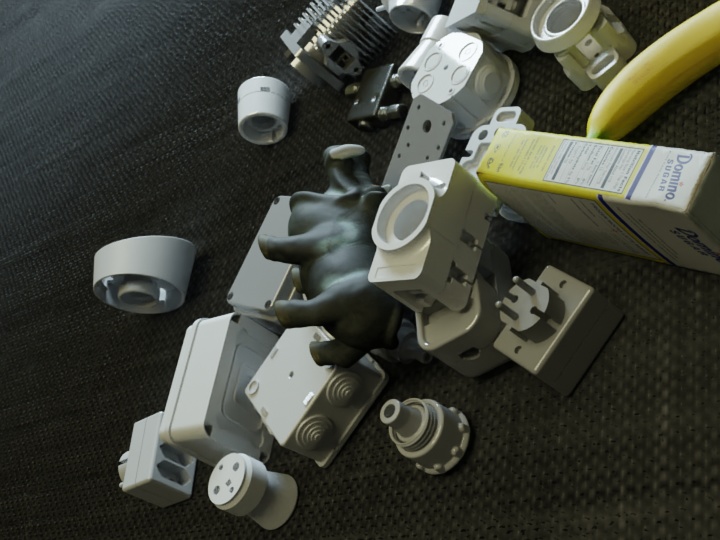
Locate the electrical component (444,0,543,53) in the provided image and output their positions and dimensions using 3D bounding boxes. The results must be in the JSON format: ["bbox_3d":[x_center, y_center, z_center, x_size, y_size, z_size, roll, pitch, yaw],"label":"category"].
[{"bbox_3d":[0.134,-0.258,0.866,0.089,0.062,0.150,-159,90,-78],"label":"electrical component"}]

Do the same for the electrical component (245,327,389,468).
[{"bbox_3d":[-0.037,0.089,0.833,0.099,0.048,0.100,-55,36,7],"label":"electrical component"}]

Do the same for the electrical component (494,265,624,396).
[{"bbox_3d":[0.115,0.030,0.685,0.065,0.077,0.047,-56,36,0],"label":"electrical component"}]

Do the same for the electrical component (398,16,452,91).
[{"bbox_3d":[0.066,-0.189,0.942,0.044,0.044,0.065,5,62,50],"label":"electrical component"}]

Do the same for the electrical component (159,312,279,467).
[{"bbox_3d":[-0.111,0.101,0.888,0.057,0.078,0.113,-15,52,39],"label":"electrical component"}]

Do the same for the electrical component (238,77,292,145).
[{"bbox_3d":[-0.098,-0.161,1.097,0.055,0.055,0.047,-27,49,34],"label":"electrical component"}]

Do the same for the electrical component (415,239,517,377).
[{"bbox_3d":[0.077,0.022,0.750,0.054,0.059,0.095,-31,43,30],"label":"electrical component"}]

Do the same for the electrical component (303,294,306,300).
[{"bbox_3d":[0.000,0.000,0.865,0.077,0.043,0.079,2,68,48],"label":"electrical component"}]

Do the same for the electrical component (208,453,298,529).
[{"bbox_3d":[-0.082,0.169,0.822,0.045,0.055,0.045,-29,44,32],"label":"electrical component"}]

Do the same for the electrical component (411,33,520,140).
[{"bbox_3d":[0.086,-0.152,0.881,0.080,0.051,0.080,-29,44,32],"label":"electrical component"}]

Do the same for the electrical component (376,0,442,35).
[{"bbox_3d":[0.046,-0.263,1.019,0.079,0.043,0.077,-6,59,46],"label":"electrical component"}]

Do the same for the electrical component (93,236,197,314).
[{"bbox_3d":[-0.216,0.002,1.073,0.099,0.099,0.064,-22,54,38],"label":"electrical component"}]

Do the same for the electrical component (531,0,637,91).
[{"bbox_3d":[0.165,-0.177,0.805,0.058,0.057,0.078,-39,39,21],"label":"electrical component"}]

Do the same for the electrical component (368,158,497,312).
[{"bbox_3d":[0.046,-0.024,0.720,0.050,0.056,0.089,-5,59,47],"label":"electrical component"}]

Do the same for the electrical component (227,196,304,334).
[{"bbox_3d":[-0.055,-0.003,0.922,0.078,0.057,0.113,9,70,51],"label":"electrical component"}]

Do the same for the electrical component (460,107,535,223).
[{"bbox_3d":[0.112,-0.070,0.784,0.058,0.057,0.078,8,69,51],"label":"electrical component"}]

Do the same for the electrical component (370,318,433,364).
[{"bbox_3d":[0.030,0.053,0.802,0.061,0.035,0.035,26,83,44],"label":"electrical component"}]

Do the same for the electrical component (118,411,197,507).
[{"bbox_3d":[-0.186,0.172,0.945,0.077,0.047,0.065,-26,45,35],"label":"electrical component"}]

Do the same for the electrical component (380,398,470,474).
[{"bbox_3d":[0.040,0.106,0.724,0.048,0.062,0.048,-29,44,32],"label":"electrical component"}]
